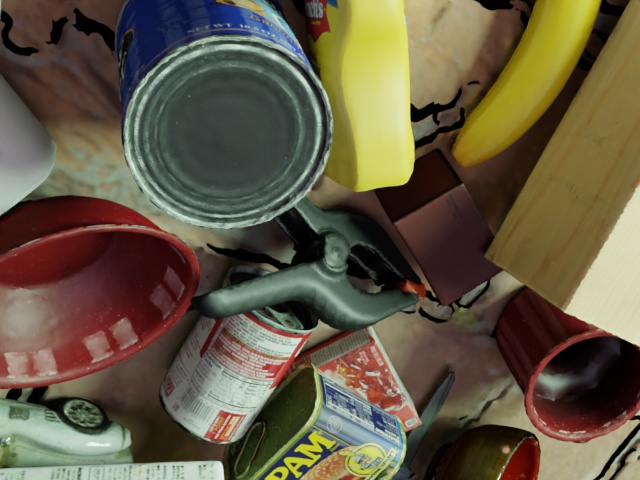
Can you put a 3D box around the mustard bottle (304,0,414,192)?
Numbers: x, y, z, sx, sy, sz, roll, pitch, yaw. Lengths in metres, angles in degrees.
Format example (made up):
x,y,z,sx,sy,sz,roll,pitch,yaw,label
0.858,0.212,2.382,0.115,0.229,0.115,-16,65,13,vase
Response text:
x,y,z,sx,sy,sz,roll,pitch,yaw,label
0.018,-0.130,0.586,0.058,0.096,0.192,-9,121,-7,mustard bottle

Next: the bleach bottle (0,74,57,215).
x,y,z,sx,sy,sz,roll,pitch,yaw,label
-0.255,-0.110,0.560,0.102,0.068,0.250,-34,118,7,bleach bottle

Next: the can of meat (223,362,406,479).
x,y,z,sx,sy,sz,roll,pitch,yaw,label
-0.003,0.144,0.727,0.083,0.057,0.102,32,115,-25,can of meat

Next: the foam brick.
x,y,z,sx,sy,sz,roll,pitch,yaw,label
0.079,-0.008,0.695,0.053,0.051,0.078,-30,121,5,foam brick

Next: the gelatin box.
x,y,z,sx,sy,sz,roll,pitch,yaw,label
0.022,0.112,0.763,0.073,0.030,0.089,-26,120,5,gelatin box

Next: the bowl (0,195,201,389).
x,y,z,sx,sy,sz,roll,pitch,yaw,label
-0.156,0.023,0.638,0.162,0.055,0.162,-19,150,-12,bowl

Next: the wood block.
x,y,z,sx,sy,sz,roll,pitch,yaw,label
0.203,-0.049,0.646,0.090,0.090,0.206,23,100,-32,wood block

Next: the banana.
x,y,z,sx,sy,sz,roll,pitch,yaw,label
0.131,-0.132,0.647,0.069,0.037,0.198,9,117,1,banana

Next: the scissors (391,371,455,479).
x,y,z,sx,sy,sz,roll,pitch,yaw,label
0.070,0.191,0.826,0.096,0.016,0.202,32,109,-24,scissors

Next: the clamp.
x,y,z,sx,sy,sz,roll,pitch,yaw,label
-0.004,0.001,0.674,0.171,0.039,0.120,14,74,-38,clamp

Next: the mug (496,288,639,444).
x,y,z,sx,sy,sz,roll,pitch,yaw,label
0.176,0.090,0.753,0.093,0.081,0.117,-16,121,-3,mug

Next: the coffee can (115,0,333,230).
x,y,z,sx,sy,sz,roll,pitch,yaw,label
-0.056,-0.083,0.571,0.102,0.140,0.103,-5,120,-9,coffee can

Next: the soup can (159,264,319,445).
x,y,z,sx,sy,sz,roll,pitch,yaw,label
-0.055,0.076,0.704,0.068,0.068,0.102,23,112,-23,soup can
